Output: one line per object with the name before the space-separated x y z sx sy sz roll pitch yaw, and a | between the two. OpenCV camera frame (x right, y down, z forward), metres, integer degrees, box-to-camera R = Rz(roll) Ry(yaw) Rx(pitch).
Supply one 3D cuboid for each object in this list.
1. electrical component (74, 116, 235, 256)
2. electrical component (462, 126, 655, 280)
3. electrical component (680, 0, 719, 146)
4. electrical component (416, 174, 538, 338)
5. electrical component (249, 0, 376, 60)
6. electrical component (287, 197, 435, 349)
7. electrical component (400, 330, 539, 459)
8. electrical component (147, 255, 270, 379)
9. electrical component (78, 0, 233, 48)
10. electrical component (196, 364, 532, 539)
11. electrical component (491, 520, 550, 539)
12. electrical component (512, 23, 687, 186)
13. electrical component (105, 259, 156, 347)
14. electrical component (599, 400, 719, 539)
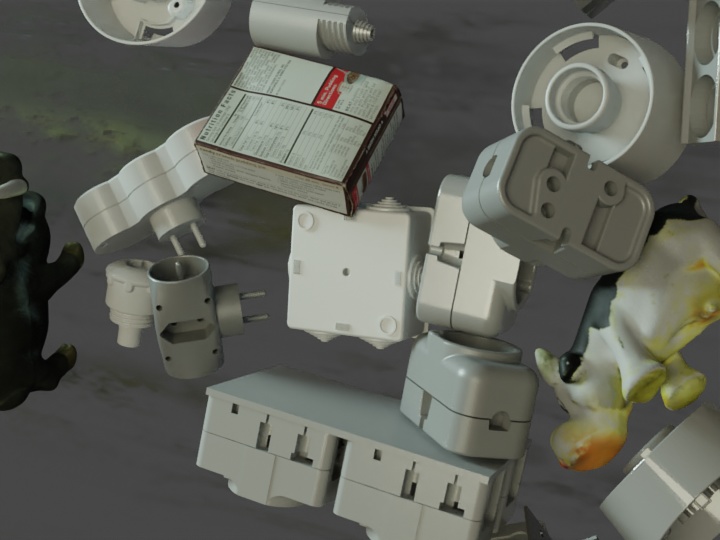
electrical component | -0.134 -0.044 0.765 0.138 0.052 0.073 -29 82 21
electrical component | 0.111 -0.036 0.617 0.095 0.059 0.053 27 75 -15
electrical component | 0.223 -0.131 0.604 0.063 0.079 0.121 2 94 -7
electrical component | 0.078 -0.008 0.680 0.059 0.054 0.095 13 98 21
electrical component | -0.028 -0.164 0.719 0.081 0.043 0.043 14 98 21
electrical component | 0.000 0.000 0.716 0.100 0.048 0.099 6 96 23
electrical component | 0.067 0.073 0.667 0.054 0.095 0.059 8 98 -21
electrical component | -0.104 0.030 0.757 0.079 0.043 0.077 -8 117 -7
electrical component | -0.140 -0.203 0.752 0.099 0.064 0.099 1 94 22
electrical component | 0.003 0.121 0.690 0.186 0.105 0.060 14 99 21
electrical component | 0.081 0.212 0.657 0.078 0.113 0.057 -15 106 22
electrical component | 0.145 -0.099 0.655 0.099 0.064 0.099 -3 85 34
electrical component | -0.165 0.025 0.787 0.048 0.048 0.062 17 106 20
electrical component | 0.189 0.125 0.621 0.064 0.099 0.099 46 108 20
